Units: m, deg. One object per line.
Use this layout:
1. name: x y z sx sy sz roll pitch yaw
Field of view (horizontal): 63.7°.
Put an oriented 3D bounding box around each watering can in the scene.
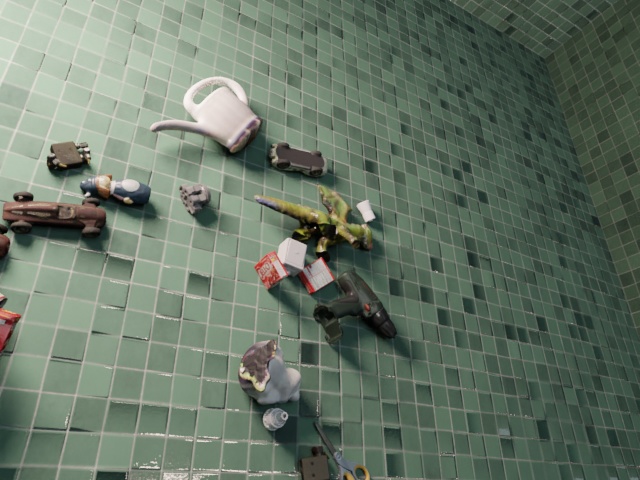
1. watering can: -0.295 -0.331 1.439 0.223 0.102 0.355 41 48 -8

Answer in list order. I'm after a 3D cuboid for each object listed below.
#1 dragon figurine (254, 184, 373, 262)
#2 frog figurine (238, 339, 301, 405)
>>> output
1. dragon figurine: 0.005 -0.077 1.525 0.407 0.120 0.248 35 32 -15
2. frog figurine: -0.113 0.316 1.206 0.156 0.122 0.141 54 24 -49
